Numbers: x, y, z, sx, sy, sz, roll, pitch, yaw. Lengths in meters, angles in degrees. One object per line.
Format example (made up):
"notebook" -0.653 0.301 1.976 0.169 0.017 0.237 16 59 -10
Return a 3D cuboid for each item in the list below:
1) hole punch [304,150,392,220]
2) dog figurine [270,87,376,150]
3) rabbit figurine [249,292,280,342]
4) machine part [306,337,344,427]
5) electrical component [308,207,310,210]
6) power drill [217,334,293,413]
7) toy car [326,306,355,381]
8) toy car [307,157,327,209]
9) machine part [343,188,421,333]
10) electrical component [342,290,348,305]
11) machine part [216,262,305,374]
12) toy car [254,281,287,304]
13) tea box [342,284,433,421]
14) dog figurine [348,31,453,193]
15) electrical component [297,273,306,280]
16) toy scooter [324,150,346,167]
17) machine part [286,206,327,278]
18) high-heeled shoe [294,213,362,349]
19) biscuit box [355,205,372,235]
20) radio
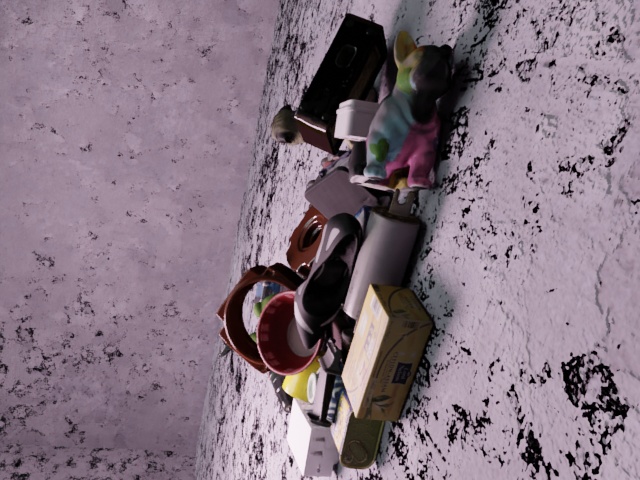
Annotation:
"hole punch" 0.052 -0.090 0.941 0.142 0.115 0.092 -31 24 37
"dog figurine" 0.005 -0.265 1.087 0.121 0.190 0.172 172 108 -74
"rabbit figurine" -0.081 0.207 1.259 0.121 0.159 0.170 -59 40 32
"machine part" 0.011 0.235 0.879 0.084 0.039 0.138 -152 74 -74
"electrical component" 0.005 -0.063 1.211 0.094 0.063 0.021 119 155 -54
"power drill" -0.137 0.290 1.283 0.086 0.207 0.232 -57 11 16
"toy car" 0.047 0.178 0.944 0.202 0.053 0.089 -141 53 -75
"toy car" 0.014 -0.124 1.230 0.201 0.056 0.073 129 140 -64
"machine part" 0.092 0.039 0.812 0.079 0.079 0.243 -116 39 -65
"electrical component" 0.068 0.091 0.935 0.102 0.045 0.078 127 157 -58
"machine part" -0.102 0.165 1.144 0.201 0.201 0.087 -52 -12 11
"toy car" -0.126 0.141 1.490 0.161 0.103 0.109 155 125 -84
"tea box" 0.091 0.160 0.766 0.098 0.068 0.169 -111 32 -63
"dog figurine" 0.123 -0.183 0.787 0.191 0.108 0.219 -166 90 -77
"electrical component" -0.012 0.060 1.217 0.115 0.058 0.134 -119 40 -63
"toy scooter" 0.056 -0.113 1.043 0.184 0.075 0.135 179 97 -70
"machine part" -0.002 -0.003 1.106 0.179 0.056 0.179 -42 31 33
"high-heeled shoe" 0.017 0.076 0.859 0.145 0.086 0.248 -140 58 -74
"biscuit box" 0.068 0.014 0.942 0.202 0.063 0.059 126 149 -60
"radio" 0.041 -0.283 0.981 0.229 0.073 0.131 -64 -13 -5
